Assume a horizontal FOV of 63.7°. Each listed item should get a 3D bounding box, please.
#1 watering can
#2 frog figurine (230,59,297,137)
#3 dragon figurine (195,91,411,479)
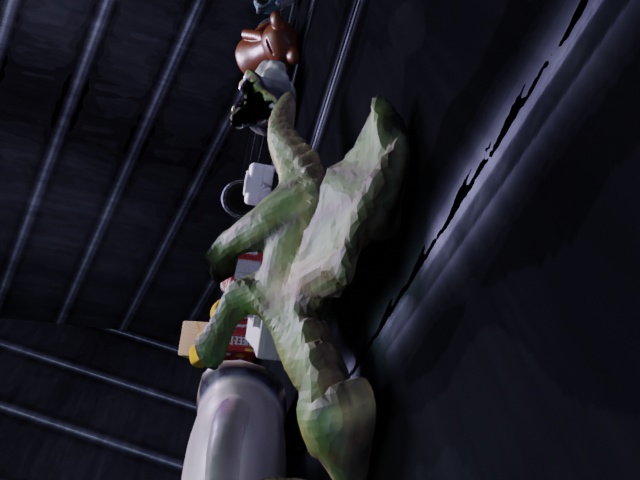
[{"bbox_3d":[-0.087,0.279,0.538,0.230,0.104,0.339,-94,6,-55],"label":"watering can"},{"bbox_3d":[-0.089,-0.276,0.985,0.162,0.123,0.134,-53,-30,-55],"label":"frog figurine"},{"bbox_3d":[0.001,-0.021,0.426,0.239,0.121,0.418,-33,48,51],"label":"dragon figurine"}]
